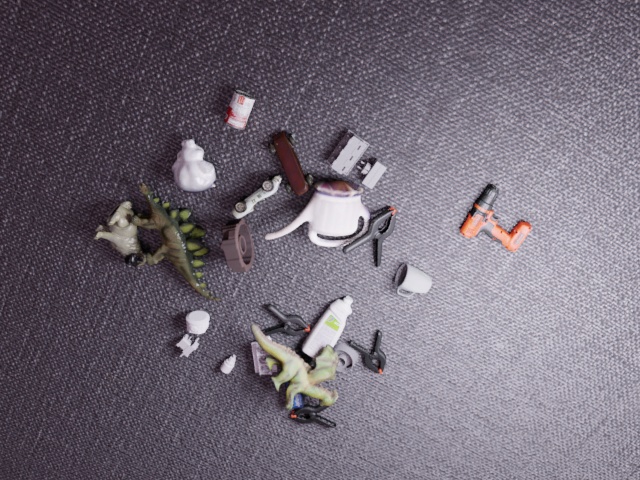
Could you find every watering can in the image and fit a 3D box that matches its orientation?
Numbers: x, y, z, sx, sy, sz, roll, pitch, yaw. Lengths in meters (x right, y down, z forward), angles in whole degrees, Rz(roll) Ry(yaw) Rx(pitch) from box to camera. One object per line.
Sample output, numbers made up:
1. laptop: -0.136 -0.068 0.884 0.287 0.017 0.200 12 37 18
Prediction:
1. watering can: 0.005 -0.082 1.621 0.348 0.106 0.221 1 112 -16

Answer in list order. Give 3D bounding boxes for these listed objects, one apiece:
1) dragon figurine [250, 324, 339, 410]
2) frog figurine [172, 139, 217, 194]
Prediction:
1. dragon figurine: -0.057 0.424 1.763 0.243 0.124 0.405 -22 108 -2
2. frog figurine: -0.397 -0.231 1.612 0.138 0.125 0.156 12 123 20
